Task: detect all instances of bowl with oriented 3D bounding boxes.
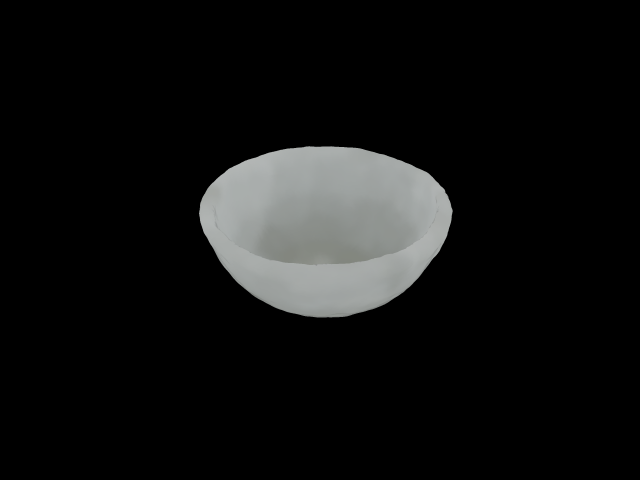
[{"bbox_3d":[0.004,0.001,0.400,0.167,0.075,0.167,0,35,0],"label":"bowl"}]
